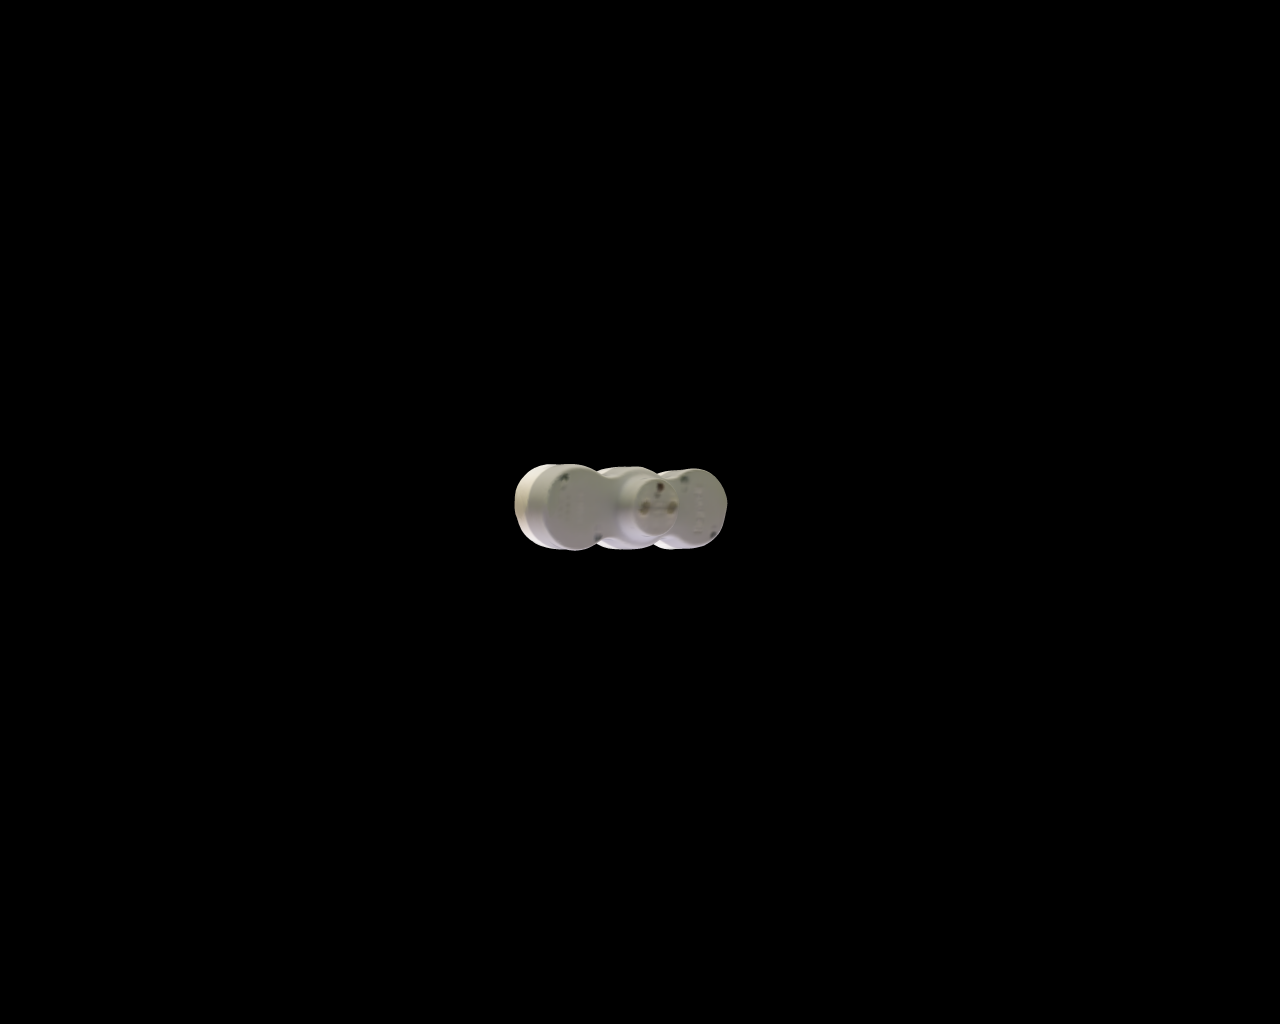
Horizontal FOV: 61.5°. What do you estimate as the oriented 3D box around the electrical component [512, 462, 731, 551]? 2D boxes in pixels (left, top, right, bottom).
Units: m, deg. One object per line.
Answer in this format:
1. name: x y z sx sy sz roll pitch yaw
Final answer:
1. electrical component: 0.001 -0.003 0.650 0.138 0.052 0.073 1 -2 -34
